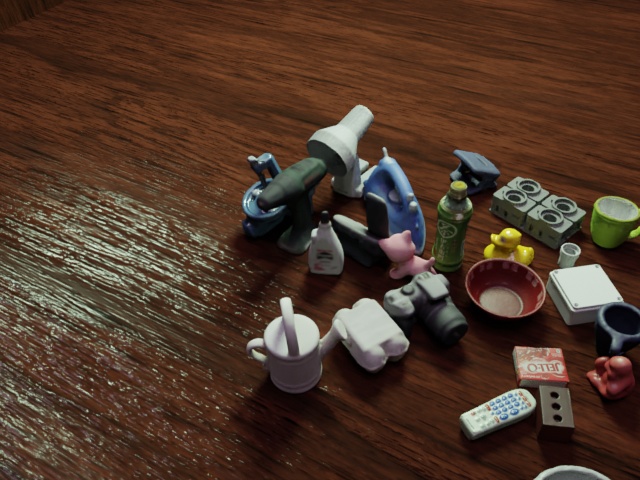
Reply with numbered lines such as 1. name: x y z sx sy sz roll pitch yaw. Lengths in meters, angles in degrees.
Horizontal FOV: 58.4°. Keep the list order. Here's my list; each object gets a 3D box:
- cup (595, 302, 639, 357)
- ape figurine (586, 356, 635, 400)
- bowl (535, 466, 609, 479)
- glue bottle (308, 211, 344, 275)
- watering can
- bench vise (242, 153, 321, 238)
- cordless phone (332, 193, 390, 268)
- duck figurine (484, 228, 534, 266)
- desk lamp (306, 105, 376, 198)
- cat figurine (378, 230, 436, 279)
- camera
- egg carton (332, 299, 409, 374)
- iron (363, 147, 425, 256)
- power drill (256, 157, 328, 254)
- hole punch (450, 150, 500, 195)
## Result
1. cup: 0.548 0.186 1.064 0.091 0.095 0.118 20 49 22
2. ape figurine: 0.522 0.237 1.014 0.076 0.092 0.078 16 47 19
3. bowl: 0.378 0.426 0.839 0.167 0.075 0.167 -1 44 2
4. glue bottle: 0.011 0.004 1.222 0.078 0.173 0.037 0 44 3
5. watering can: -0.042 0.179 1.029 0.173 0.194 0.100 -22 47 -19
6. bench vise: -0.101 -0.128 1.331 0.121 0.220 0.208 28 52 28
7. cordless phone: 0.095 -0.046 1.261 0.147 0.185 0.094 28 52 28
8. duck figurine: 0.418 0.014 1.255 0.104 0.086 0.077 8 45 12
9. desk lamp: 0.069 -0.212 1.414 0.117 0.214 0.204 27 52 28
10. cat figurine: 0.189 0.035 1.221 0.127 0.118 0.067 26 51 27
11. camera: 0.215 0.139 1.125 0.143 0.101 0.136 -21 47 -18
12. egg carton: 0.094 0.183 1.108 0.107 0.069 0.150 -25 48 -21
13. iron: 0.188 -0.097 1.341 0.119 0.141 0.257 -14 45 -11
14. power drill: -0.057 -0.074 1.281 0.075 0.209 0.230 20 48 22
15. hole punch: 0.396 -0.185 1.458 0.101 0.091 0.108 -19 46 -16
